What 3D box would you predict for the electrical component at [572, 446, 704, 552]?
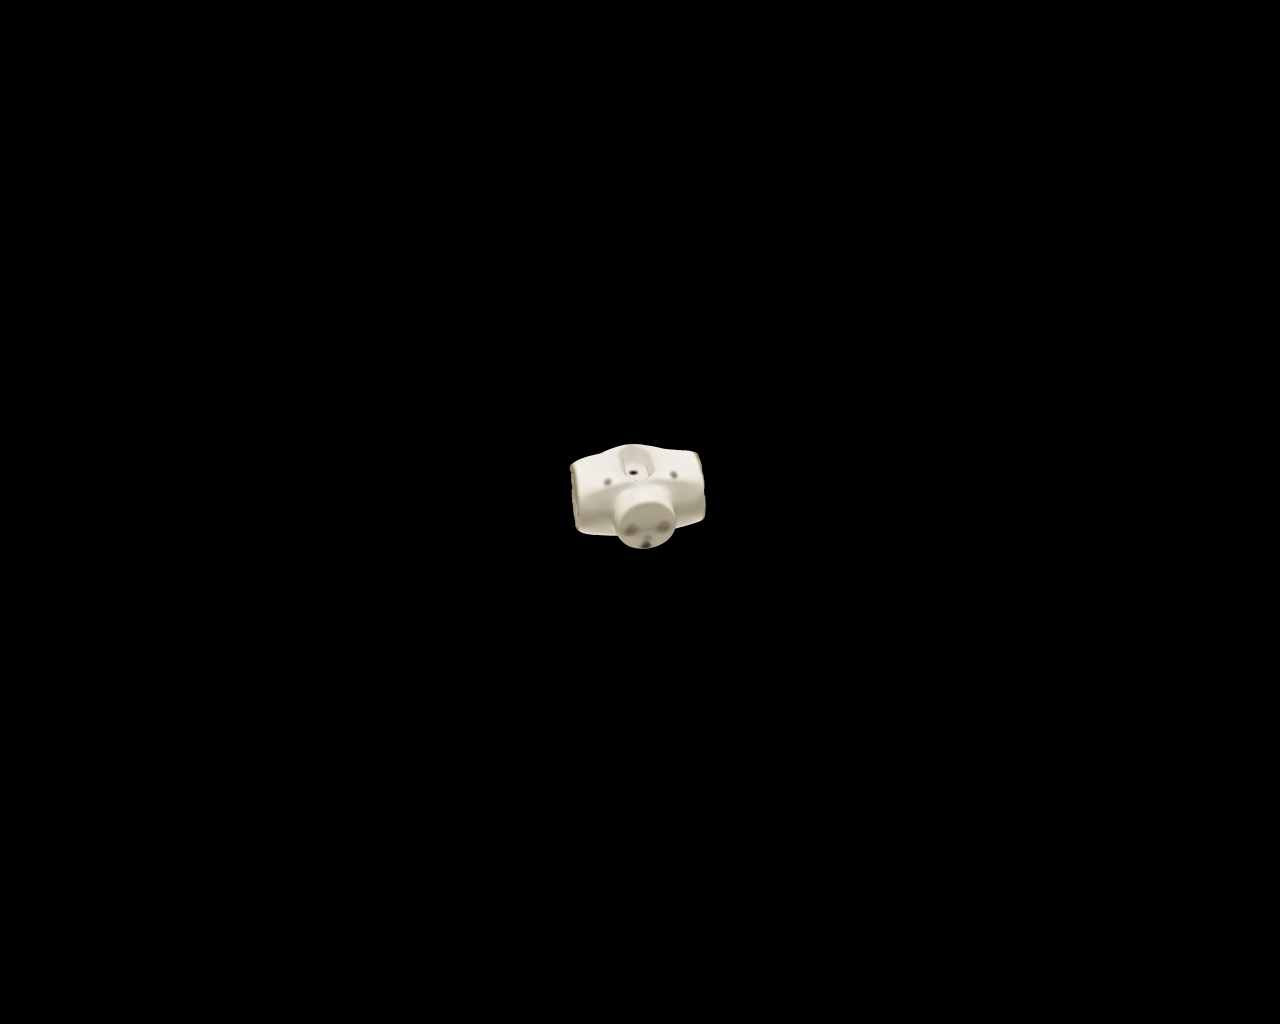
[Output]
[{"bbox_3d":[0.001,-0.003,0.650,0.077,0.043,0.079,-5,36,-7],"label":"electrical component"}]
